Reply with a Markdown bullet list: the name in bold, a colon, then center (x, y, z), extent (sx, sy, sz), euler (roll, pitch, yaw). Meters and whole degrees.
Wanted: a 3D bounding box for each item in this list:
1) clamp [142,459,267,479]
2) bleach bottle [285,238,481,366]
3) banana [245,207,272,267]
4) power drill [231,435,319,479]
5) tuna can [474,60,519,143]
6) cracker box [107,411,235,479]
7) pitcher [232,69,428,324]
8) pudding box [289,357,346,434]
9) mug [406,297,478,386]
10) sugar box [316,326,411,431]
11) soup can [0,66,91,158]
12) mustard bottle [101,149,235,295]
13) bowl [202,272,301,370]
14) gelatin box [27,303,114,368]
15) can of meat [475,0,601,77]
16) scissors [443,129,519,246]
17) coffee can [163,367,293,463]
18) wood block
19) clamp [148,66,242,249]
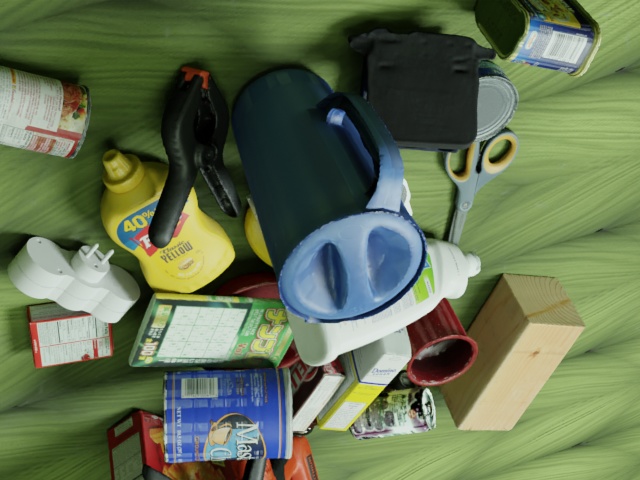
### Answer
- **clamp**: center (-0.108, 0.321, 1.244), extent (0.164, 0.210, 0.036), euler (-15, 179, -18)
- **bleach bottle**: center (0.083, 0.060, 1.200), extent (0.250, 0.102, 0.068), euler (-14, 175, -33)
- **banana**: center (-0.024, 0.010, 1.184), extent (0.070, 0.037, 0.197), euler (-37, 135, 16)
- **power drill**: center (-0.048, 0.337, 1.369), extent (0.057, 0.184, 0.187), euler (-14, -179, 13)
- **tuna can**: center (0.160, -0.144, 1.109), extent (0.086, 0.034, 0.086), euler (-12, 136, -12)
- **cracker box**: center (-0.170, 0.331, 1.311), extent (0.072, 0.214, 0.164), euler (-37, 135, 23)
- **pitcher**: center (0.001, -0.058, 0.975), extent (0.149, 0.243, 0.145), euler (-29, 137, 6)
- **pudding box**: center (-0.021, 0.167, 1.302), extent (0.039, 0.090, 0.114), euler (9, 128, -31)
- **mug**: center (0.127, 0.124, 1.326), extent (0.117, 0.081, 0.093), euler (-12, 136, -12)
- **sugar box**: center (0.046, 0.147, 1.285), extent (0.048, 0.093, 0.176), euler (11, 138, -27)
- **soup can**: center (-0.262, -0.115, 0.939), extent (0.102, 0.068, 0.069), euler (11, 128, -30)
- **mustard bottle**: center (-0.165, -0.023, 1.077), extent (0.096, 0.058, 0.191), euler (-28, 136, 2)
- **bowl**: center (-0.075, 0.088, 1.227), extent (0.162, 0.055, 0.162), euler (-12, 136, -12)
- **gelatin box**: center (-0.274, 0.101, 1.177), extent (0.089, 0.030, 0.073), euler (-8, 134, -15)
- **can of meat**: center (0.205, -0.205, 1.018), extent (0.083, 0.102, 0.057), euler (6, 128, -24)
- **scissors**: center (0.182, -0.055, 1.220), extent (0.096, 0.016, 0.202), euler (-18, 137, -5)
- **coffee can**: center (-0.104, 0.196, 1.197), extent (0.140, 0.103, 0.103), euler (-1, 134, -6)
- **wood block**: center (0.245, 0.151, 1.397), extent (0.090, 0.090, 0.206), euler (6, 130, -26)
- **clamp**: center (-0.113, -0.081, 1.029), extent (0.120, 0.039, 0.171), euler (-19, 124, -58)
